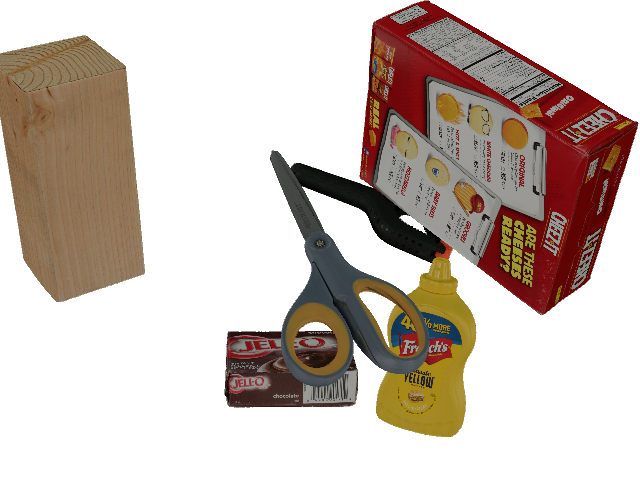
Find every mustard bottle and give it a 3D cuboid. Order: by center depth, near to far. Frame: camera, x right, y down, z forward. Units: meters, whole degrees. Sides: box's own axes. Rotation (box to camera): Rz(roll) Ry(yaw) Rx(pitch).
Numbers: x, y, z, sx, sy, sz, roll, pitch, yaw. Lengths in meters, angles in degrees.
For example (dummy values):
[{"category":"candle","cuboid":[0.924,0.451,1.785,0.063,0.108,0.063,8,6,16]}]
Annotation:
[{"category":"mustard bottle","cuboid":[0.120,0.113,1.166,0.096,0.192,0.058,12,14,22]}]

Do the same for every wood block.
[{"category":"wood block","cuboid":[-0.221,-0.062,0.945,0.090,0.206,0.090,-19,37,-28]}]

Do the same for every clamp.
[{"category":"clamp","cuboid":[0.073,-0.045,1.259,0.164,0.036,0.210,-16,52,-29]}]

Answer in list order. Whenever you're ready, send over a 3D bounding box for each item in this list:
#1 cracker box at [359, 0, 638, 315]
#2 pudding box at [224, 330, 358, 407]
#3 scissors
[{"category":"cracker box","cuboid":[0.130,-0.070,0.846,0.072,0.164,0.214,-31,53,-30]},{"category":"pudding box","cuboid":[-0.027,0.111,0.938,0.113,0.039,0.090,2,18,-5]},{"category":"scissors","cuboid":[-0.012,0.018,0.675,0.096,0.016,0.202,-28,53,-22]}]
